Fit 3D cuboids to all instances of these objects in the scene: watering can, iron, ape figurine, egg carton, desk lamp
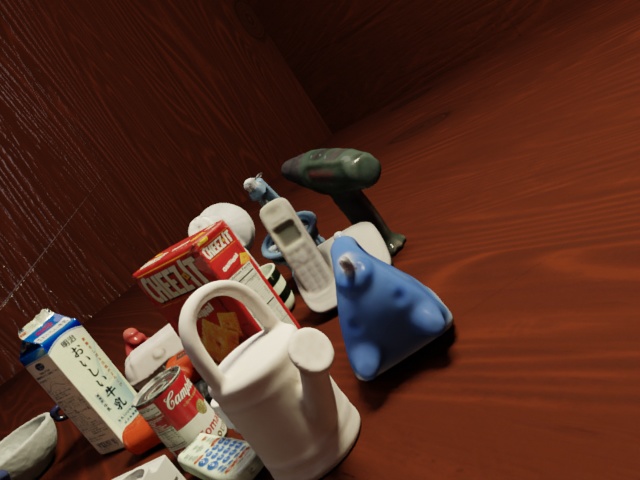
[{"bbox_3d":[-0.048,0.119,0.527,0.172,0.194,0.101,-28,14,27],"label":"watering can"},{"bbox_3d":[0.053,0.049,0.655,0.118,0.141,0.258,-33,13,4],"label":"iron"},{"bbox_3d":[-0.382,0.227,1.211,0.076,0.092,0.078,-20,19,48],"label":"ape figurine"},{"bbox_3d":[-0.299,0.219,1.084,0.150,0.069,0.107,-38,13,-15],"label":"egg carton"},{"bbox_3d":[-0.167,0.034,1.103,0.118,0.214,0.203,-33,13,5],"label":"desk lamp"}]

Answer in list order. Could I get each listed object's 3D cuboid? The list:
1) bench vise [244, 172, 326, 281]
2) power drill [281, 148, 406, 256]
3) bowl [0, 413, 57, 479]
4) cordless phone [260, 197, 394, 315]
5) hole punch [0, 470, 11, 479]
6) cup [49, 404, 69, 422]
[{"bbox_3d":[-0.074,-0.028,1.082,0.121,0.220,0.207,-36,13,-5],"label":"bench vise"},{"bbox_3d":[0.040,-0.061,0.940,0.076,0.208,0.229,-41,14,-26],"label":"power drill"},{"bbox_3d":[-0.530,0.391,1.014,0.167,0.075,0.167,-32,13,9],"label":"bowl"},{"bbox_3d":[0.008,0.003,0.839,0.147,0.185,0.094,-33,13,7],"label":"cordless phone"},{"bbox_3d":[-0.495,0.404,0.841,0.100,0.091,0.109,-22,18,44],"label":"hole punch"},{"bbox_3d":[-0.395,0.291,0.997,0.118,0.095,0.091,-40,14,-23],"label":"cup"}]
